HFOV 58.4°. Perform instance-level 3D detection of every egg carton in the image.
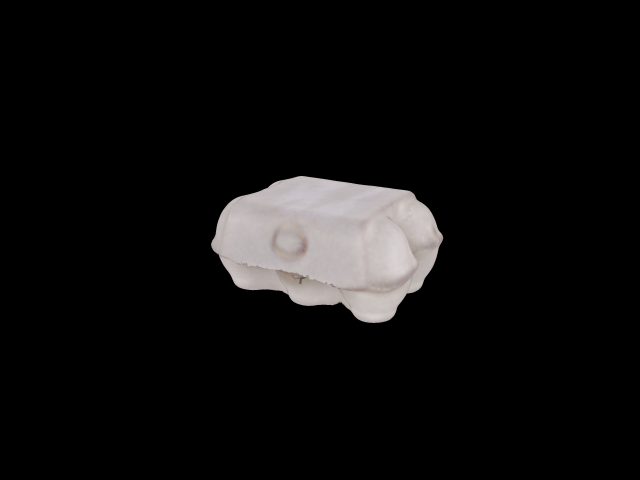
[{"bbox_3d":[0.004,0.001,0.400,0.149,0.069,0.107,11,23,27],"label":"egg carton"}]
